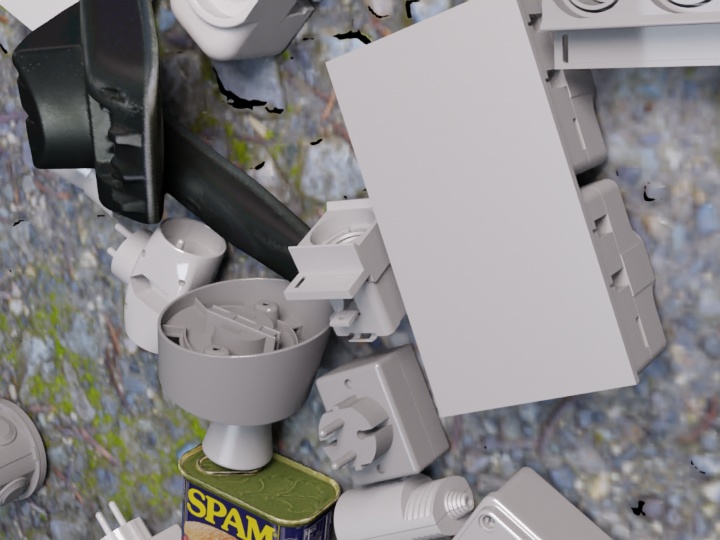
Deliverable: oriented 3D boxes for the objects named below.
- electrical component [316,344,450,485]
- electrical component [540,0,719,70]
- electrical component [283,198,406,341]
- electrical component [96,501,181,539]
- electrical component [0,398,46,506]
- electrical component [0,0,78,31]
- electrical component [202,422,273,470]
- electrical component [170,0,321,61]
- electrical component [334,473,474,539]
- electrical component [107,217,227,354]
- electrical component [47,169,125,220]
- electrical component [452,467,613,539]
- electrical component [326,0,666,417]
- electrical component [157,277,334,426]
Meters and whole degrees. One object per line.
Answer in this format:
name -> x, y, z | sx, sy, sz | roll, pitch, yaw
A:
electrical component -> 0.003, 0.086, 0.596 | 0.047, 0.077, 0.065 | -19, 92, 36
electrical component -> 0.144, -0.126, 0.451 | 0.121, 0.063, 0.078 | 5, 106, 32
electrical component -> 0.000, 0.000, 0.579 | 0.042, 0.081, 0.063 | -1, 125, 34
electrical component -> -0.160, 0.199, 0.753 | 0.066, 0.047, 0.076 | -40, 78, 34
electrical component -> -0.281, 0.142, 0.813 | 0.080, 0.051, 0.080 | 10, 108, 31
electrical component -> -0.154, -0.212, 0.624 | 0.089, 0.062, 0.150 | 39, 121, 18
electrical component -> -0.072, 0.089, 0.665 | 0.045, 0.045, 0.055 | 24, 115, 26
electrical component -> -0.055, -0.160, 0.575 | 0.053, 0.059, 0.095 | 51, 124, 11
electrical component -> 0.029, 0.139, 0.614 | 0.081, 0.043, 0.043 | -22, 91, 36
electrical component -> -0.129, 0.000, 0.679 | 0.079, 0.043, 0.077 | 36, 120, 20
electrical component -> -0.166, -0.063, 0.687 | 0.065, 0.044, 0.044 | 40, 121, 12
electrical component -> 0.092, 0.183, 0.577 | 0.109, 0.056, 0.108 | 41, 121, 18
electrical component -> 0.069, -0.032, 0.529 | 0.105, 0.060, 0.186 | -15, 95, 35
electrical component -> -0.067, 0.042, 0.618 | 0.099, 0.099, 0.064 | 27, 123, 25
